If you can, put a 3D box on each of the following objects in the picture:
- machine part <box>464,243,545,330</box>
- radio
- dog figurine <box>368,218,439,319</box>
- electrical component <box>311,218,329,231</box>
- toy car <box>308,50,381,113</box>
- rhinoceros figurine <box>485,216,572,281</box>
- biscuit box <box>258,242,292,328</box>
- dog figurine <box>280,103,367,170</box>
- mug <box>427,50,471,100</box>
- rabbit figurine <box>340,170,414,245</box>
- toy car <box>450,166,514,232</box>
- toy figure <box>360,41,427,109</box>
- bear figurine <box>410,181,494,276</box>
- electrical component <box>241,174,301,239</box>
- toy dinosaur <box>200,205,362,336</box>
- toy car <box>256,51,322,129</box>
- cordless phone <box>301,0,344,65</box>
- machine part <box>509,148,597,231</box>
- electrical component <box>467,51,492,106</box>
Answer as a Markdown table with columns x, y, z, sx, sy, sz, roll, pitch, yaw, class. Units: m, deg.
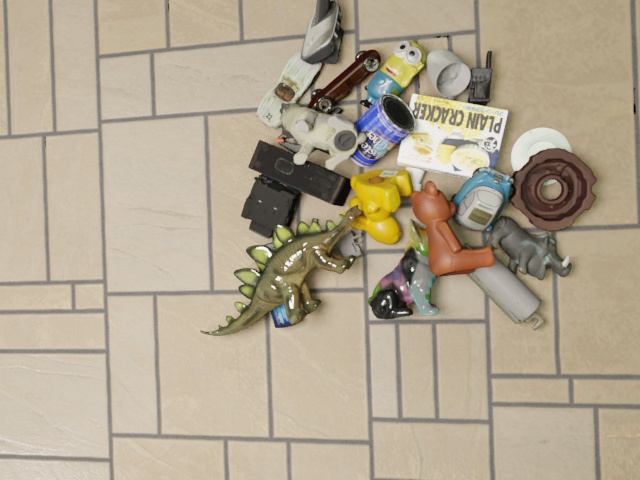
| x | y | z | sx | sy | sz | roll | pitch | yaw | class |
| --- | --- | --- | --- | --- | --- | --- | --- | --- | --- |
| 0.403 | 0.100 | 1.194 | 0.079 | 0.079 | 0.243 | -45 | 83 | 7 | machine part |
| -0.044 | -0.153 | 1.241 | 0.230 | 0.131 | 0.073 | 23 | 96 | 9 | radio |
| 0.197 | 0.063 | 1.218 | 0.192 | 0.108 | 0.219 | -7 | 85 | 12 | dog figurine |
| -0.003 | -0.004 | 1.290 | 0.063 | 0.021 | 0.094 | 9 | 91 | 9 | electrical component |
| 0.057 | -0.363 | 1.246 | 0.202 | 0.089 | 0.053 | -40 | 121 | 9 | toy car |
| 0.462 | 0.024 | 1.191 | 0.190 | 0.073 | 0.112 | 37 | 86 | 9 | rhinoceros figurine |
| -0.099 | 0.107 | 1.287 | 0.059 | 0.063 | 0.202 | -16 | 88 | 9 | biscuit box |
| 0.001 | -0.252 | 1.195 | 0.172 | 0.191 | 0.121 | 8 | 121 | -15 | dog figurine |
| 0.283 | -0.372 | 1.206 | 0.081 | 0.109 | 0.107 | -20 | 46 | 5 | mug |
| 0.129 | -0.063 | 1.217 | 0.163 | 0.122 | 0.173 | -1 | 125 | 25 | rabbit figurine |
| 0.348 | -0.073 | 1.161 | 0.109 | 0.103 | 0.161 | 25 | 134 | -3 | toy car |
| 0.168 | -0.372 | 1.231 | 0.082 | 0.089 | 0.180 | 35 | 105 | -6 | toy figure |
| 0.267 | -0.024 | 1.130 | 0.132 | 0.120 | 0.196 | -4 | 74 | -17 | bear figurine |
| -0.119 | -0.073 | 1.277 | 0.115 | 0.058 | 0.134 | 25 | 113 | 11 | electrical component |
| -0.083 | 0.087 | 1.207 | 0.199 | 0.105 | 0.471 | 44 | 99 | 13 | toy dinosaur |
| -0.073 | -0.359 | 1.283 | 0.073 | 0.056 | 0.201 | 37 | 97 | 8 | toy car |
| 0.007 | -0.495 | 1.191 | 0.089 | 0.184 | 0.146 | 10 | 66 | 4 | cordless phone |
| 0.505 | -0.111 | 1.173 | 0.179 | 0.056 | 0.179 | 2 | 100 | 10 | machine part |
| 0.357 | -0.359 | 1.200 | 0.048 | 0.075 | 0.119 | 2 | 95 | 9 | electrical component |
